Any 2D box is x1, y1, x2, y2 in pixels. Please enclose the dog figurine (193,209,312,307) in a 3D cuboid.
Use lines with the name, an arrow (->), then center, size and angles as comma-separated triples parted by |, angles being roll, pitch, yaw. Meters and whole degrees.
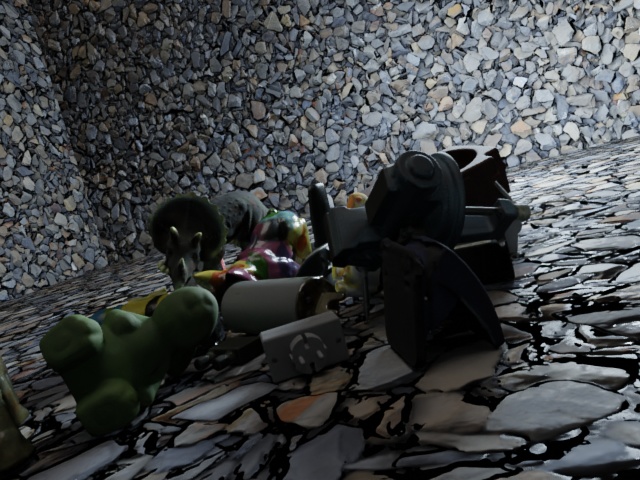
dog figurine -> -0.111, 0.036, 0.910 | 0.109, 0.191, 0.219 | -4, -4, 30

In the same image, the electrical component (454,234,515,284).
electrical component -> 0.209, 0.024, 0.757 | 0.115, 0.058, 0.134 | -10, 8, 19

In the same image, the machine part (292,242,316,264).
machine part -> 0.001, 0.044, 1.033 | 0.139, 0.084, 0.039 | -1, -10, 32

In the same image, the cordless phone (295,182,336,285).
cordless phone -> -0.003, -0.003, 0.912 | 0.089, 0.184, 0.146 | -6, 10, 29

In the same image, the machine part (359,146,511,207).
machine part -> 0.178, -0.072, 0.853 | 0.201, 0.087, 0.202 | -27, 18, -11

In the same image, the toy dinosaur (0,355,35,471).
toy dinosaur -> -0.361, 0.134, 0.509 | 0.105, 0.198, 0.472 | -22, 7, -28

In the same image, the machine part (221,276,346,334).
machine part -> -0.058, 0.090, 0.720 | 0.243, 0.079, 0.079 | -8, 10, 46

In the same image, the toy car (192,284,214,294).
toy car -> -0.212, 0.104, 1.074 | 0.202, 0.053, 0.089 | -13, 4, 24

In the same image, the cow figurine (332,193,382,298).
cow figurine -> 0.072, 0.009, 0.774 | 0.098, 0.167, 0.068 | 0, 38, -11

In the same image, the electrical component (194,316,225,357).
electrical component -> -0.179, 0.131, 0.773 | 0.075, 0.047, 0.119 | -15, 6, -3

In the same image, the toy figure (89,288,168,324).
toy figure -> -0.298, 0.138, 0.854 | 0.180, 0.082, 0.089 | -12, 17, -8

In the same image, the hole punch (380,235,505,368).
hole punch -> 0.114, 0.052, 0.525 | 0.092, 0.115, 0.142 | -8, 7, -4

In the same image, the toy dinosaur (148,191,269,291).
toy dinosaur -> -0.175, -0.027, 1.009 | 0.405, 0.131, 0.192 | -37, -23, -52

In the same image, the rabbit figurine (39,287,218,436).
rabbit figurine -> -0.184, 0.120, 0.596 | 0.170, 0.121, 0.159 | -31, -12, -11

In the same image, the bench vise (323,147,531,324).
bench vise -> 0.134, -0.018, 0.648 | 0.241, 0.129, 0.223 | -2, -42, -15

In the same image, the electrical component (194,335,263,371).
electrical component -> -0.106, 0.137, 0.668 | 0.063, 0.021, 0.094 | -10, 9, 40
